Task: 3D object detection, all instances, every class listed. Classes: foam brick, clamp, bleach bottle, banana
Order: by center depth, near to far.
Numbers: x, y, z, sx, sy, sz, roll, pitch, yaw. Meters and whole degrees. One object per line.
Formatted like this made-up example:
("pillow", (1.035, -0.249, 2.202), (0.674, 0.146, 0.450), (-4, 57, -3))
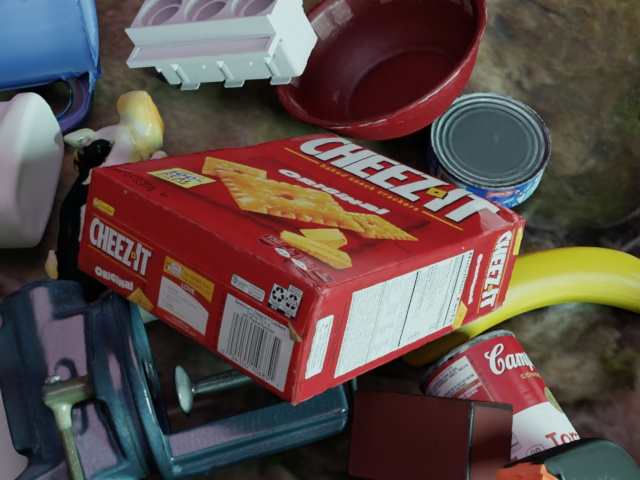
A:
("clamp", (0.165, 0.174, 0.561), (0.209, 0.036, 0.164), (30, 55, -36))
("foam brick", (0.061, 0.113, 0.598), (0.078, 0.052, 0.051), (0, 82, 36))
("banana", (0.145, 0.039, 0.703), (0.197, 0.037, 0.069), (-6, 59, -6))
("bleach bottle", (-0.304, -0.041, 0.708), (0.251, 0.068, 0.102), (-1, 57, 9))

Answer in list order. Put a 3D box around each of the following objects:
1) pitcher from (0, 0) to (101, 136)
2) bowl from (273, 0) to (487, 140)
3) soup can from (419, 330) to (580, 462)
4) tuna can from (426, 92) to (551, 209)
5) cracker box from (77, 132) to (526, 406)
("pitcher", (-0.280, -0.148, 0.756), (0.242, 0.145, 0.149), (-13, 45, -6))
("bowl", (0.050, -0.125, 0.768), (0.162, 0.055, 0.162), (-16, 48, 18))
("soup can", (0.113, 0.114, 0.638), (0.068, 0.068, 0.102), (-22, 62, -15))
("tuna can", (0.120, -0.063, 0.766), (0.086, 0.034, 0.086), (1, 59, -2))
("cracker box", (-0.004, 0.001, 0.620), (0.164, 0.072, 0.213), (27, 26, 31))
